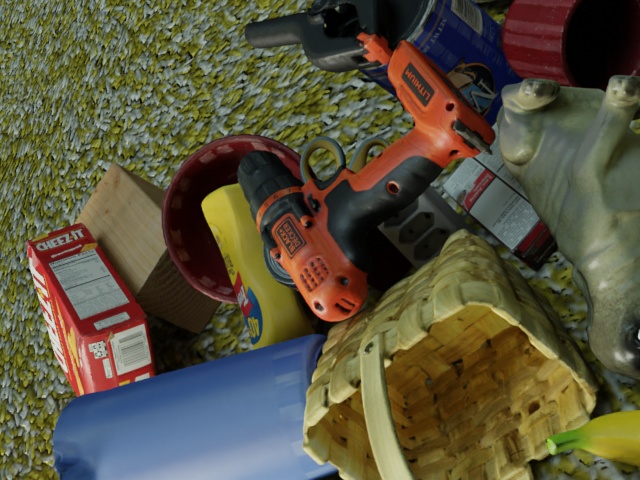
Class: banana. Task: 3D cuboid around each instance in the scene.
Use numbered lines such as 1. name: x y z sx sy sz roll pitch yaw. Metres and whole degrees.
1. banana: 0.233 0.135 0.613 0.198 0.037 0.069 12 37 39

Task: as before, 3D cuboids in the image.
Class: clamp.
1. clamp: 0.001 -0.178 0.873 0.120 0.039 0.171 -49 38 17

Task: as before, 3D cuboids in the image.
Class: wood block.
1. wood block: -0.179 0.005 1.150 0.090 0.090 0.206 -57 37 4

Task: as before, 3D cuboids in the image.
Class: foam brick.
1. foam brick: 0.037 0.001 0.916 0.051 0.078 0.053 -53 37 13

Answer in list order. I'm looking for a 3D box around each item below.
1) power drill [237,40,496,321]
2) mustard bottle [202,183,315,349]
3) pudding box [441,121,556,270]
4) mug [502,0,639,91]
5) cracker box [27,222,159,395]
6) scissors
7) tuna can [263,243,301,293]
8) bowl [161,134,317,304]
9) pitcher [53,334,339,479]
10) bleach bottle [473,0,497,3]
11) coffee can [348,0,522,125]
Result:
1. power drill: 0.027 -0.056 0.803 0.188 0.057 0.184 -47 48 15
2. mustard bottle: -0.048 0.045 0.945 0.096 0.058 0.191 152 99 -74
3. pudding box: 0.158 -0.043 0.838 0.090 0.039 0.114 -50 41 8
4. mug: 0.201 -0.169 0.829 0.082 0.093 0.117 27 96 58
5. cracker box: -0.227 0.103 1.083 0.214 0.072 0.164 42 144 52
6. scissors: 0.002 -0.009 0.972 0.096 0.016 0.201 25 83 9
7. tuna can: -0.006 0.001 0.869 0.086 0.033 0.086 -19 60 36
8. bowl: -0.068 -0.019 1.029 0.162 0.055 0.162 0 88 11
9. pitcher: -0.082 0.160 0.879 0.243 0.145 0.149 -20 35 23
10. bleach bottle: 0.203 -0.261 0.914 0.251 0.068 0.102 6 71 48
11. coffee can: 0.101 -0.154 0.891 0.103 0.140 0.103 -28 47 35
